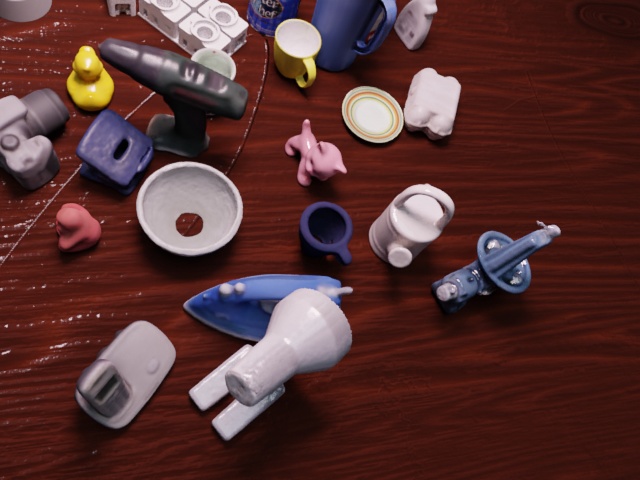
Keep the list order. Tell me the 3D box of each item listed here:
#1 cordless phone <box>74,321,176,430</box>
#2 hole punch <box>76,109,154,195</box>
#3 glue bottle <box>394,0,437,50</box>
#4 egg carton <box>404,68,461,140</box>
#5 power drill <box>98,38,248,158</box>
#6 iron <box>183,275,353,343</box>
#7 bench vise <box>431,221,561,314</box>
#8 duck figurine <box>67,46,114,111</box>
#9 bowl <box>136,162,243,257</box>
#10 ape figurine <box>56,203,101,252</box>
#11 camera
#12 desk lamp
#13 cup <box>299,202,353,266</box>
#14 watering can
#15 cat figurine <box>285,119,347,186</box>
[{"bbox_3d":[-0.267,0.173,0.781,0.094,0.185,0.148,32,63,-1],"label":"cordless phone"},{"bbox_3d":[-0.334,-0.147,0.948,0.101,0.091,0.109,24,63,-5],"label":"hole punch"},{"bbox_3d":[0.214,-0.485,1.205,0.037,0.173,0.078,-24,76,-23],"label":"glue bottle"},{"bbox_3d":[0.231,-0.283,1.183,0.107,0.069,0.150,19,64,-8],"label":"egg carton"},{"bbox_3d":[-0.239,-0.227,0.944,0.230,0.208,0.075,11,65,-11],"label":"power drill"},{"bbox_3d":[-0.078,0.093,0.894,0.259,0.141,0.118,4,67,-15],"label":"iron"},{"bbox_3d":[0.305,0.054,0.979,0.121,0.219,0.208,44,63,5],"label":"bench vise"},{"bbox_3d":[-0.399,-0.284,0.990,0.078,0.086,0.104,-5,69,-18],"label":"duck figurine"},{"bbox_3d":[-0.216,-0.041,0.948,0.168,0.074,0.167,6,66,-14],"label":"bowl"},{"bbox_3d":[-0.380,-0.023,0.882,0.076,0.092,0.078,20,64,-7],"label":"ape figurine"},{"bbox_3d":[-0.467,-0.180,0.918,0.143,0.100,0.137,44,63,5],"label":"camera"},{"bbox_3d":[-0.071,0.181,0.819,0.204,0.213,0.118,-38,82,-26],"label":"desk lamp"},{"bbox_3d":[0.009,0.004,0.983,0.092,0.095,0.117,-30,78,-25],"label":"cup"},{"bbox_3d":[0.162,-0.028,0.986,0.101,0.194,0.173,9,66,-12],"label":"watering can"},{"bbox_3d":[-0.005,-0.157,1.034,0.067,0.117,0.127,-19,74,-22],"label":"cat figurine"}]
